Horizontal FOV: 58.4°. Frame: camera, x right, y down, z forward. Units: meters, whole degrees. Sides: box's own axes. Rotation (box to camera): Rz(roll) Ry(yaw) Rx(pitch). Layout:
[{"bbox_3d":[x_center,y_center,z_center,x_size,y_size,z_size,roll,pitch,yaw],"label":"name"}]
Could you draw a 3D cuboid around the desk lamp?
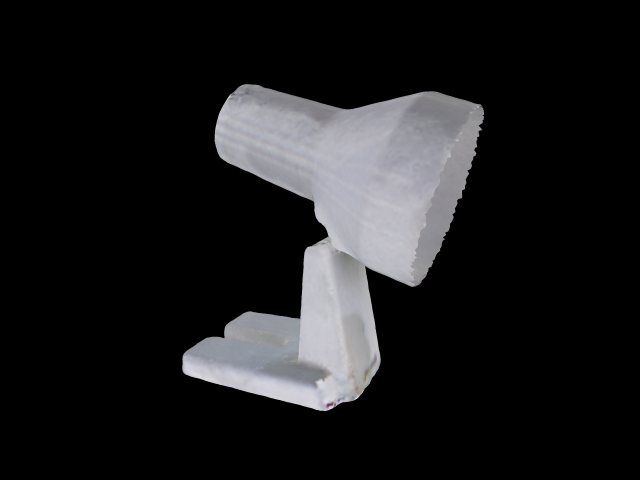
[{"bbox_3d":[0.004,0.001,0.400,0.202,0.214,0.118,6,15,23],"label":"desk lamp"}]
